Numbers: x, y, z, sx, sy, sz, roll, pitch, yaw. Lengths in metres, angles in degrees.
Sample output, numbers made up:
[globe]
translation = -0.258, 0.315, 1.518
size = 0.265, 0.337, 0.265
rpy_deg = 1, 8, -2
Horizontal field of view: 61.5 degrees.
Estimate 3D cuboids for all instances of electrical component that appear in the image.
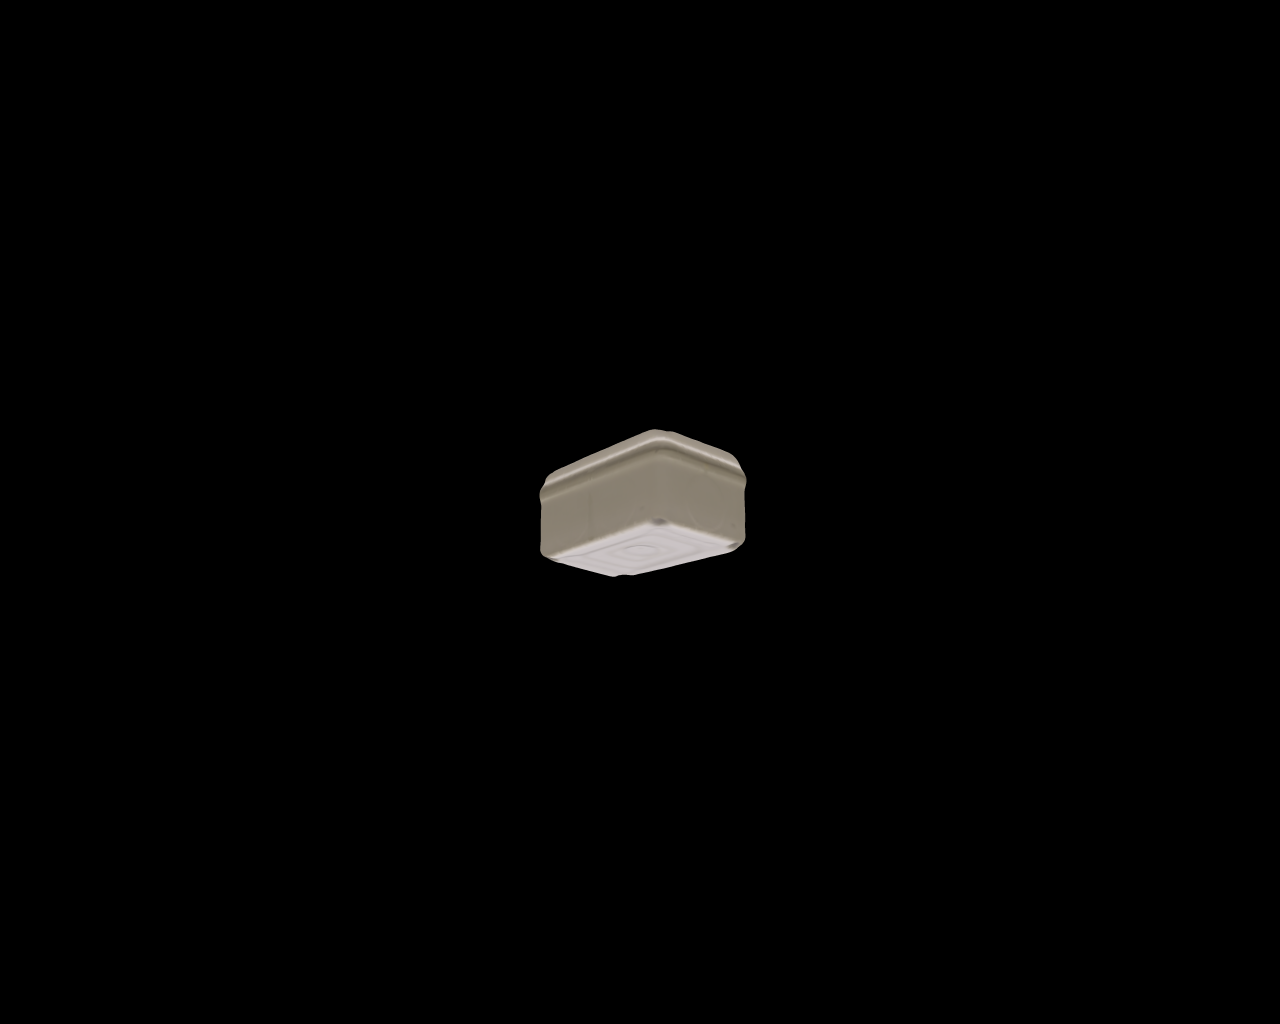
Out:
[electrical component]
translation = 0.001, -0.003, 0.650
size = 0.078, 0.057, 0.113
rpy_deg = 17, -26, -41
